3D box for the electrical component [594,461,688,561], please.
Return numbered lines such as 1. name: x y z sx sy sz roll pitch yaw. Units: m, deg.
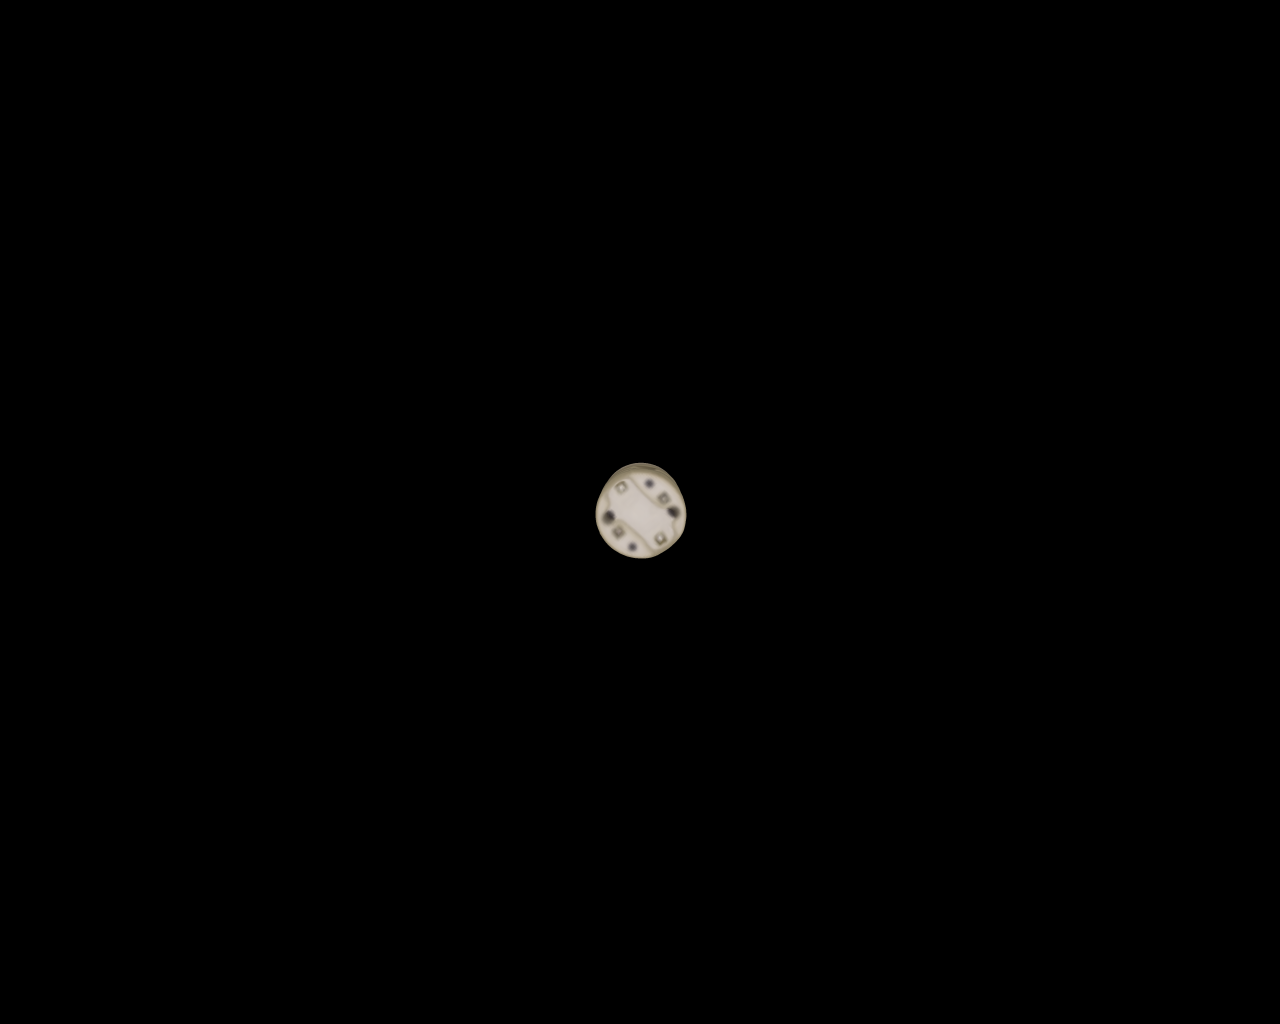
1. electrical component: 0.001 -0.003 0.650 0.055 0.055 0.047 0 12 0
